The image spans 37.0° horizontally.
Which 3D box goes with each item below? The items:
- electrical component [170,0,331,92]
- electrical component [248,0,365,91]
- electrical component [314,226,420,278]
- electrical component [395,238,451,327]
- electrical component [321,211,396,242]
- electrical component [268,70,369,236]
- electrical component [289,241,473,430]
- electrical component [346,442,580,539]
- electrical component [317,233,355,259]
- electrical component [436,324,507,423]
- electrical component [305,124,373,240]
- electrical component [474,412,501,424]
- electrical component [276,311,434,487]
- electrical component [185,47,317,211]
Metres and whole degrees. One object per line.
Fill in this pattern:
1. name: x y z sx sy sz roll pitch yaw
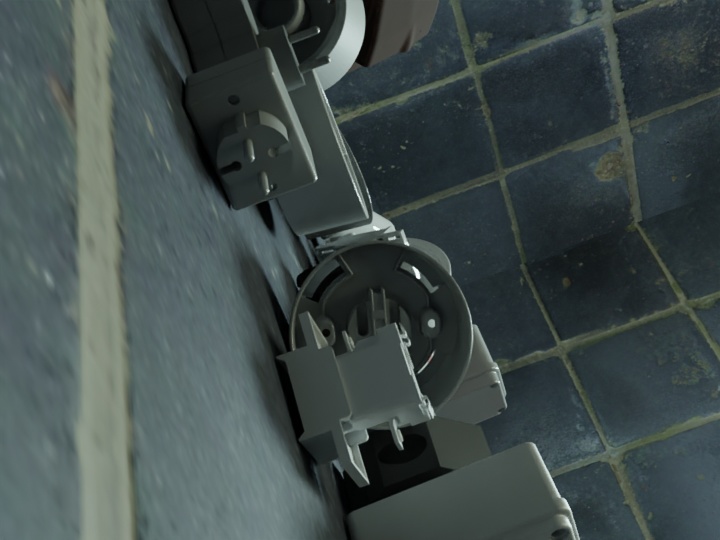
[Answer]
1. electrical component: -0.055 -0.118 0.623 0.052 0.074 0.138 45 25 -83
2. electrical component: -0.054 -0.175 0.740 0.060 0.108 0.108 -2 72 -81
3. electrical component: 0.000 0.000 0.842 0.064 0.081 0.042 -47 120 -54
4. electrical component: 0.035 0.027 1.004 0.108 0.108 0.060 -106 -179 -50
5. electrical component: -0.019 -0.045 0.988 0.079 0.044 0.077 28 1 42
6. electrical component: -0.041 -0.074 0.703 0.108 0.060 0.108 -20 90 -87
7. electrical component: 0.010 0.033 0.595 0.064 0.099 0.099 -137 -154 -83
8. electrical component: 0.061 0.158 0.566 0.056 0.109 0.108 -111 179 -50
9. electrical component: -0.009 0.006 0.925 0.081 0.042 0.063 66 3 -59
10. electrical component: 0.065 0.104 0.930 0.078 0.113 0.057 64 3 -59
11. electrical component: -0.031 -0.074 0.834 0.099 0.064 0.099 -20 90 -87
12. electrical component: 0.073 0.117 1.035 0.108 0.109 0.056 -90 157 -81
13. electrical component: -0.001 0.059 0.527 0.042 0.064 0.081 66 5 -62
14. electrical component: -0.054 -0.063 0.539 0.076 0.047 0.065 -105 174 -59
